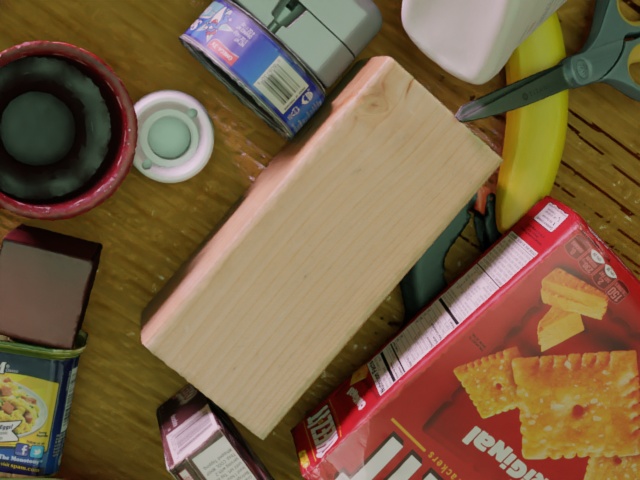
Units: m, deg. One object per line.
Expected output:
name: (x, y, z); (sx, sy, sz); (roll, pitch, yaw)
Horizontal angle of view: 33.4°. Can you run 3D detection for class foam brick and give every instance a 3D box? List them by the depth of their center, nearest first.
foam brick: (-0.157, 0.025, 0.610); (0.051, 0.078, 0.053); (16, 96, -9)

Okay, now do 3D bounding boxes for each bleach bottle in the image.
bleach bottle: (0.155, -0.193, 0.603); (0.068, 0.103, 0.250); (42, 62, 16)

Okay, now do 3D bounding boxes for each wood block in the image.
wood block: (-0.004, 0.001, 0.624); (0.090, 0.090, 0.206); (40, 90, -12)

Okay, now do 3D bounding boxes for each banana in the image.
banana: (0.118, -0.103, 0.648); (0.069, 0.037, 0.198); (-14, 93, -11)

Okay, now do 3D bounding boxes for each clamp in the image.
clamp: (0.094, 0.053, 0.672); (0.120, 0.039, 0.171); (18, 95, -15)

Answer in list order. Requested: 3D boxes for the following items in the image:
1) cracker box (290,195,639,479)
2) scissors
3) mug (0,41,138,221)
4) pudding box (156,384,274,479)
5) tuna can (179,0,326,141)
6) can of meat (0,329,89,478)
cracker box: (0.116, 0.107, 0.626); (0.214, 0.072, 0.164); (-43, 104, 5)
scissors: (0.153, -0.119, 0.631); (0.201, 0.016, 0.096); (-5, 86, -32)
mug: (-0.161, -0.052, 0.587); (0.093, 0.082, 0.117); (37, 83, -22)
pudding box: (-0.054, 0.137, 0.624); (0.039, 0.113, 0.090); (-36, 103, -4)
tuna can: (-0.037, -0.097, 0.606); (0.086, 0.086, 0.034); (42, 89, -12)
can of meat: (-0.194, 0.090, 0.625); (0.102, 0.057, 0.084); (10, 98, -10)
